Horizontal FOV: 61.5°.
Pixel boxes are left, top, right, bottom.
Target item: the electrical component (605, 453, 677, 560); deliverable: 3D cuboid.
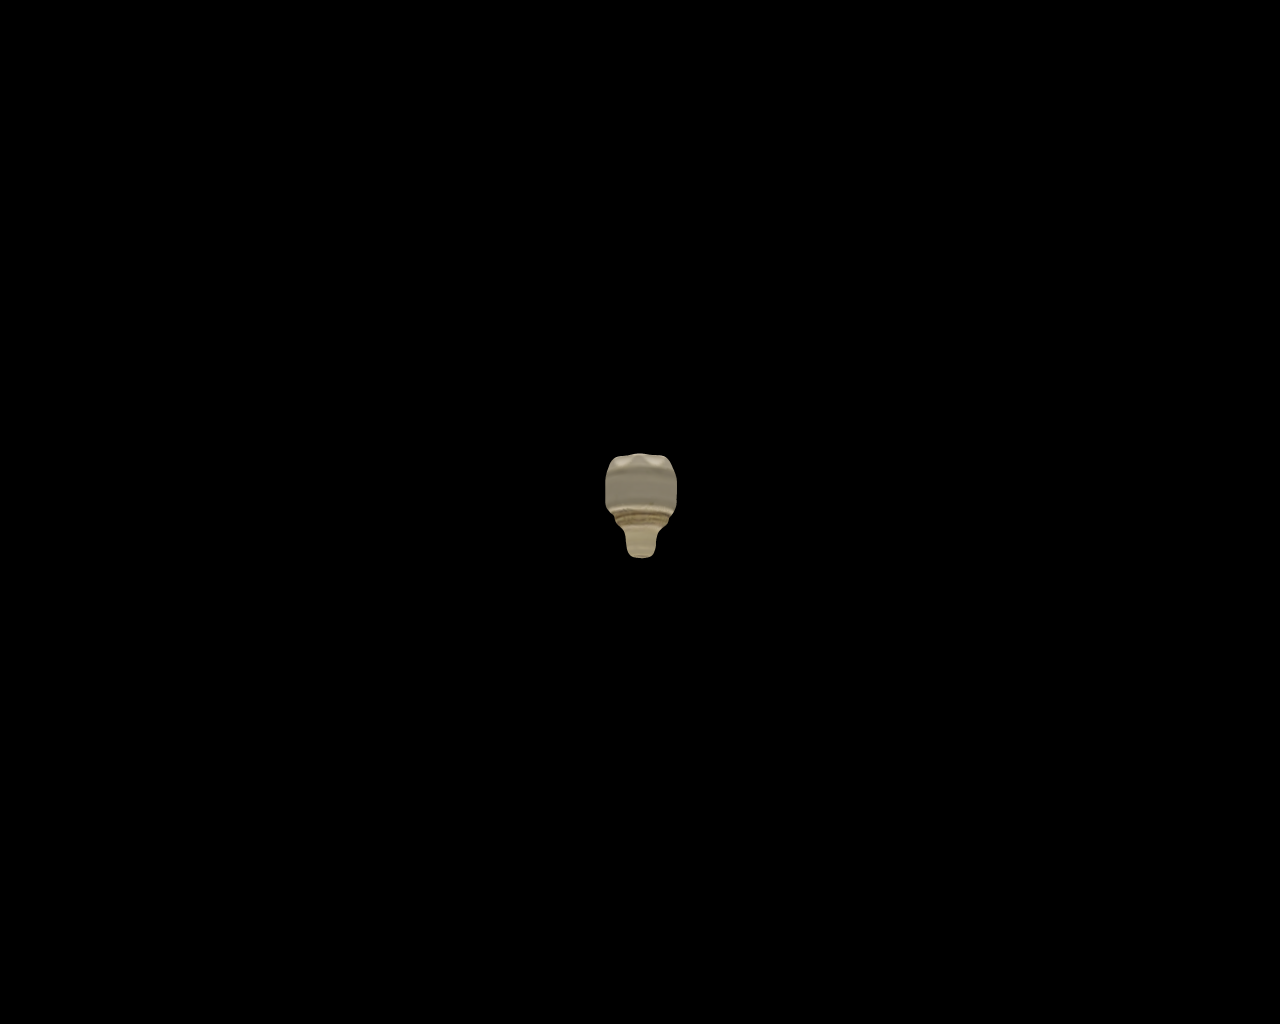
[{"bbox_3d":[0.001,-0.003,0.650,0.043,0.062,0.043,0,-11,0],"label":"electrical component"}]
